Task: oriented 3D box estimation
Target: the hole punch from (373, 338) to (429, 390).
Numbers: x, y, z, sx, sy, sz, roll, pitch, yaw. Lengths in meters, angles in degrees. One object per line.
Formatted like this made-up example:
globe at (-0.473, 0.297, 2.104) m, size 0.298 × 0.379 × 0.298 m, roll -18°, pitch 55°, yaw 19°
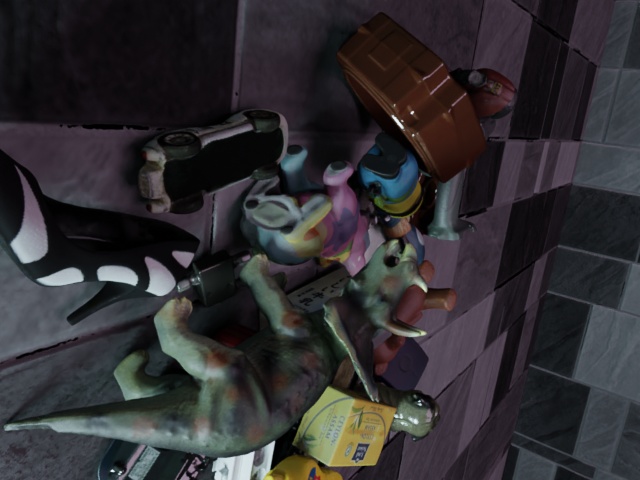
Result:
hole punch at (0.147, 0.240, 1.062) m, size 0.142 × 0.092 × 0.115 m, roll -53°, pitch 139°, yaw -24°

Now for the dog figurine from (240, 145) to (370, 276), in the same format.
dog figurine at (-0.001, -0.002, 0.711) m, size 0.191 × 0.109 × 0.219 m, roll -55°, pitch 146°, yaw -28°

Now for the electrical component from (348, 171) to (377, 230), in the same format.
electrical component at (0.063, -0.060, 0.836) m, size 0.078 × 0.045 × 0.102 m, roll -49°, pitch 140°, yaw -31°

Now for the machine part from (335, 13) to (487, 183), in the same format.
machine part at (0.119, -0.183, 0.719) m, size 0.087 × 0.201 × 0.201 m, roll -42°, pitch 146°, yaw 8°

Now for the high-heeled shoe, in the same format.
high-heeled shoe at (-0.179, -0.024, 0.436) m, size 0.145 × 0.086 × 0.248 m, roll -39°, pitch 149°, yaw -25°

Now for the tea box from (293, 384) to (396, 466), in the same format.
tea box at (0.042, 0.274, 0.795) m, size 0.169 × 0.068 × 0.098 m, roll 34°, pitch 75°, yaw -57°

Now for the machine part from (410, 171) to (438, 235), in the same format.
machine part at (0.194, -0.090, 1.012) m, size 0.179 × 0.056 × 0.179 m, roll -28°, pitch 126°, yaw -47°

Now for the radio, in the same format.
radio at (-0.018, 0.258, 0.827) m, size 0.131 × 0.073 × 0.229 m, roll 36°, pitch 73°, yaw -56°

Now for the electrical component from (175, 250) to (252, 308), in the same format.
electrical component at (-0.119, 0.046, 0.612) m, size 0.094 × 0.021 × 0.063 m, roll -24°, pitch 134°, yaw -29°

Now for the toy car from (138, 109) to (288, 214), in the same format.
toy car at (-0.105, -0.087, 0.561) m, size 0.202 × 0.056 × 0.073 m, roll -31°, pitch 135°, yaw -45°

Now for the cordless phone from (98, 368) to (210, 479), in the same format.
cordless phone at (-0.157, 0.249, 0.628) m, size 0.146 × 0.089 × 0.184 m, roll -57°, pitch 156°, yaw -27°

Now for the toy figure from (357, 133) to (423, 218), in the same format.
toy figure at (0.096, -0.078, 0.724) m, size 0.082 × 0.089 × 0.180 m, roll -32°, pitch 168°, yaw 2°

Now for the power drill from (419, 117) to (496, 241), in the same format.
power drill at (0.252, -0.111, 0.964) m, size 0.232 × 0.086 × 0.207 m, roll -24°, pitch 127°, yaw -46°

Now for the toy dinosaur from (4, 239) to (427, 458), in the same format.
toy dinosaur at (-0.067, 0.135, 0.540) m, size 0.405 × 0.192 × 0.131 m, roll -33°, pitch 156°, yaw -25°

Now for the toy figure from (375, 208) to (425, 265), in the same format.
toy figure at (0.139, -0.017, 0.930) m, size 0.058 × 0.064 × 0.154 m, roll -44°, pitch 130°, yaw -16°

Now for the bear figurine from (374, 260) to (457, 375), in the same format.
bear figurine at (0.145, 0.145, 0.985) m, size 0.120 × 0.132 × 0.196 m, roll 49°, pitch 55°, yaw -21°

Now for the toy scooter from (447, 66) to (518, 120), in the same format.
toy scooter at (0.239, -0.264, 0.920) m, size 0.135 × 0.184 × 0.075 m, roll 26°, pitch 91°, yaw -33°

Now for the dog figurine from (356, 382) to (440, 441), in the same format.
dog figurine at (0.093, 0.317, 0.915) m, size 0.121 × 0.191 × 0.172 m, roll 8°, pitch 98°, yaw -57°
